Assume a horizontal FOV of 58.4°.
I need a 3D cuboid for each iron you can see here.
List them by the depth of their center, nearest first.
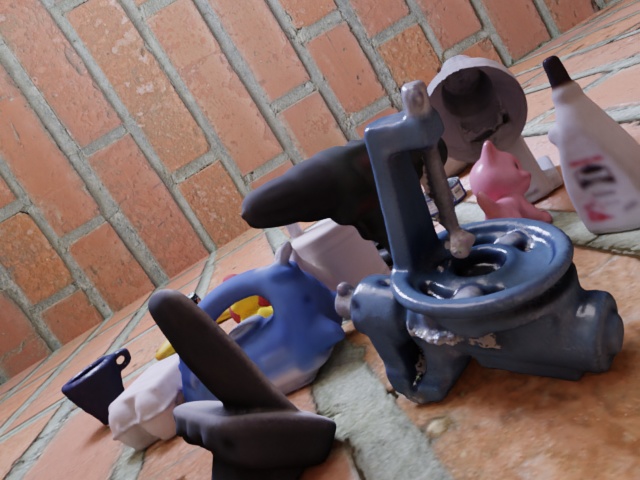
[{"bbox_3d":[-0.092,0.110,0.670,0.258,0.141,0.119,-29,10,19],"label":"iron"}]

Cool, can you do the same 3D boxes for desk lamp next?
[{"bbox_3d":[0.220,-0.141,0.750,0.117,0.213,0.203,-28,10,21],"label":"desk lamp"}]

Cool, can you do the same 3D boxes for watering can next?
[{"bbox_3d":[0.009,0.002,0.746,0.100,0.194,0.173,-28,10,19],"label":"watering can"}]

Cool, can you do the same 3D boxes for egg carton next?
[{"bbox_3d":[-0.205,0.206,0.758,0.107,0.069,0.150,-28,10,24],"label":"egg carton"}]

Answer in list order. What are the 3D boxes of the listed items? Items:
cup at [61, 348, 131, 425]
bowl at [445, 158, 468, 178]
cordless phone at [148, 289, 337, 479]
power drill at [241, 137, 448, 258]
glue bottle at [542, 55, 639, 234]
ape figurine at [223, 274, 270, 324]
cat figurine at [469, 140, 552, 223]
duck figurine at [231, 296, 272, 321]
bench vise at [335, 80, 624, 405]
[{"bbox_3d":[-0.344,0.243,0.936,0.118,0.095,0.091,-39,12,-37],"label":"cup"},{"bbox_3d":[0.257,-0.165,1.190,0.167,0.075,0.167,-31,9,6],"label":"bowl"},{"bbox_3d":[-0.085,0.117,0.475,0.094,0.185,0.147,-39,12,-35],"label":"cordless phone"},{"bbox_3d":[0.060,-0.008,0.584,0.230,0.208,0.075,-36,11,-25],"label":"power drill"},{"bbox_3d":[0.244,-0.088,0.518,0.037,0.173,0.078,-38,11,-31],"label":"glue bottle"},{"bbox_3d":[-0.140,0.101,1.029,0.076,0.092,0.077,-38,11,-32],"label":"ape figurine"},{"bbox_3d":[0.200,-0.051,0.640,0.067,0.118,0.128,-25,12,36],"label":"cat figurine"},{"bbox_3d":[-0.108,0.109,0.900,0.078,0.086,0.104,-36,10,-24],"label":"duck figurine"},{"bbox_3d":[0.069,0.015,0.402,0.207,0.220,0.122,-26,11,30],"label":"bench vise"}]
